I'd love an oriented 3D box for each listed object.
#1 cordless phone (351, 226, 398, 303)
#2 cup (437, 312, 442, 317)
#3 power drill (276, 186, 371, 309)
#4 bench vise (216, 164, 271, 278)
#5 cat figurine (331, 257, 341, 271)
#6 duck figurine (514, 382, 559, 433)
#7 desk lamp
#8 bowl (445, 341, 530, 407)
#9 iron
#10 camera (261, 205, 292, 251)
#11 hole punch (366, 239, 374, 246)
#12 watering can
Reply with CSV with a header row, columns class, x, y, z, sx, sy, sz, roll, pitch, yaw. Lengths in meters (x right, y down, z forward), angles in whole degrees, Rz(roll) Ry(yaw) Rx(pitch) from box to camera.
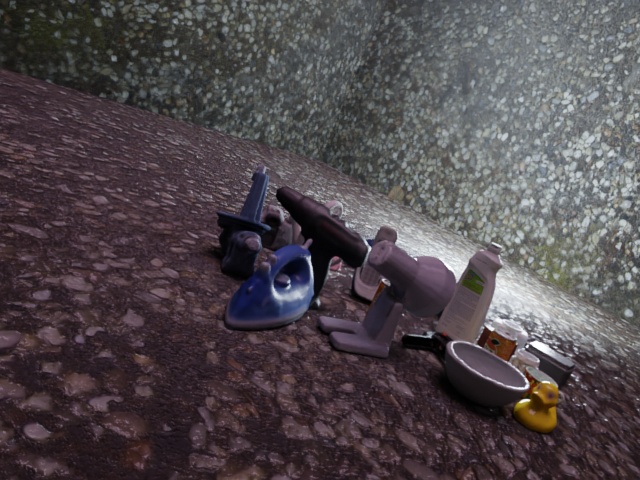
class,x,y,z,sx,sy,sz,roll,pitch,yaw
cordless phone,0.167,0.069,1.383,0.148,0.185,0.094,21,13,-10
cup,0.347,0.162,1.527,0.118,0.095,0.091,14,16,-36
power drill,-0.022,0.024,1.183,0.229,0.208,0.076,25,13,8
bench vise,-0.140,-0.042,1.217,0.122,0.220,0.206,12,17,-40
cat figurine,0.014,0.005,1.525,0.128,0.118,0.067,21,13,-11
duck figurine,0.421,0.309,1.084,0.105,0.086,0.077,11,18,-44
desk lamp,0.134,0.112,1.090,0.204,0.213,0.117,15,15,-31
bowl,0.302,0.264,1.082,0.167,0.075,0.167,22,13,-5
iron,-0.081,0.071,1.042,0.118,0.141,0.259,27,13,14
camera,-0.119,-0.040,1.513,0.143,0.101,0.136,20,13,-15
hole punch,0.105,0.025,1.664,0.101,0.091,0.109,25,13,7
watering can,-0.007,-0.010,1.379,0.172,0.194,0.101,25,13,9
